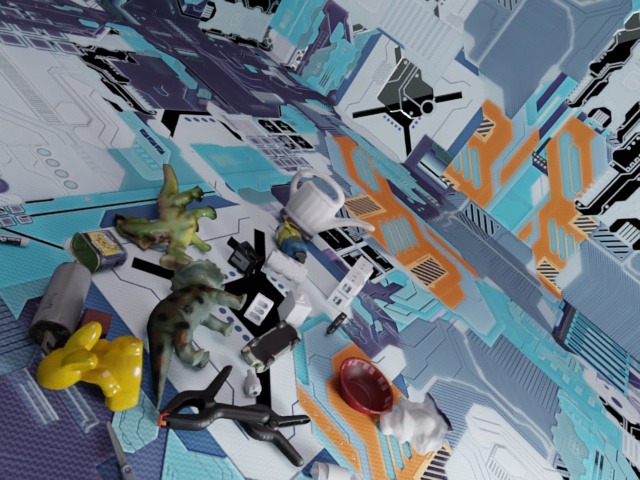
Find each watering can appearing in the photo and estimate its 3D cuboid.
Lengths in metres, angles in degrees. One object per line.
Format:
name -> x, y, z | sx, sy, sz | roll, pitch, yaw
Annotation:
watering can -> 0.005, -0.089, 1.763 | 0.351, 0.223, 0.103 | 46, 11, 19

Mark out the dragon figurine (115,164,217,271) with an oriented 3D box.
dragon figurine -> -0.427, -0.065, 1.387 | 0.244, 0.120, 0.416 | -10, 49, -44

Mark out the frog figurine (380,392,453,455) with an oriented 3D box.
frog figurine -> 0.229, 0.465, 1.278 | 0.160, 0.120, 0.140 | -16, 55, -12
